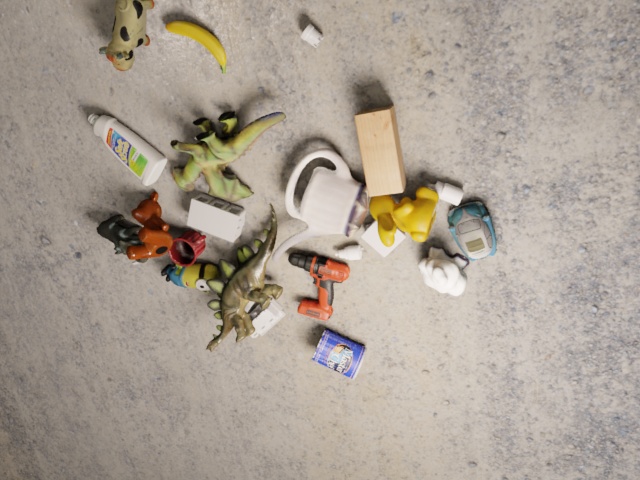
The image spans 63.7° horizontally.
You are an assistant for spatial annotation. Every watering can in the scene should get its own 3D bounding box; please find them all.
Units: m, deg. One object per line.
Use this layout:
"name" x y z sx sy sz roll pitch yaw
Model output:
"watering can" 0.004 -0.070 1.387 0.225 0.105 0.343 21 108 6

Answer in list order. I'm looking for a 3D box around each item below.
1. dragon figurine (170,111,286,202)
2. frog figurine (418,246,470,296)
"dragon figurine" -0.254 -0.217 1.432 0.409 0.125 0.237 -4 128 20
"frog figurine" 0.320 0.096 1.340 0.137 0.162 0.121 40 119 -3
